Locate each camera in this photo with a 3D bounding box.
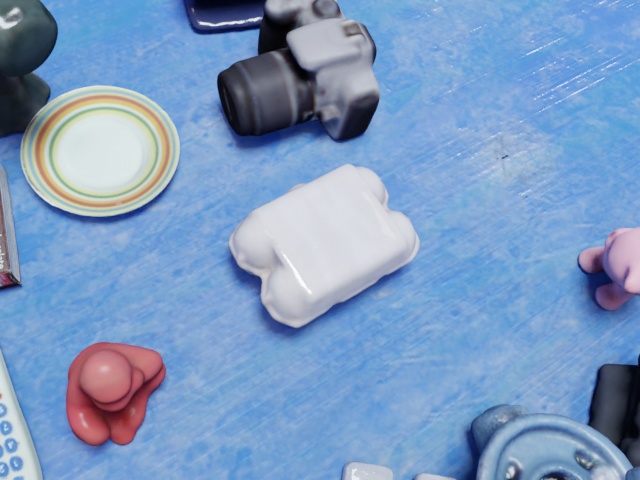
[{"bbox_3d":[-0.028,-0.162,0.529,0.137,0.100,0.143,-21,74,-17],"label":"camera"}]

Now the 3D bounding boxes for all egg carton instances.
[{"bbox_3d":[0.004,0.002,0.488,0.150,0.069,0.107,-30,77,-19],"label":"egg carton"}]

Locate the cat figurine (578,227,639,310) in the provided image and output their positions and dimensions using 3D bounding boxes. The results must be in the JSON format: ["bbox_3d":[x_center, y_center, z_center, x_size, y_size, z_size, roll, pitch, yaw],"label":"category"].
[{"bbox_3d":[0.298,0.016,0.508,0.128,0.117,0.067,-12,71,-14],"label":"cat figurine"}]

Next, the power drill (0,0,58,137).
[{"bbox_3d":[-0.291,-0.178,0.430,0.229,0.208,0.076,34,67,4],"label":"power drill"}]

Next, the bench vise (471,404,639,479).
[{"bbox_3d":[0.184,0.202,0.361,0.122,0.219,0.207,-22,74,-17],"label":"bench vise"}]

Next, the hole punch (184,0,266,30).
[{"bbox_3d":[-0.093,-0.276,0.567,0.109,0.091,0.101,-14,72,-15],"label":"hole punch"}]

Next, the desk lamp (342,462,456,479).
[{"bbox_3d":[0.061,0.239,0.328,0.118,0.213,0.203,11,68,-5],"label":"desk lamp"}]

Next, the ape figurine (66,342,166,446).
[{"bbox_3d":[-0.149,0.103,0.409,0.078,0.092,0.076,-29,76,-19],"label":"ape figurine"}]

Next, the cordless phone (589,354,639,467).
[{"bbox_3d":[0.288,0.143,0.421,0.094,0.185,0.148,20,67,-1],"label":"cordless phone"}]
